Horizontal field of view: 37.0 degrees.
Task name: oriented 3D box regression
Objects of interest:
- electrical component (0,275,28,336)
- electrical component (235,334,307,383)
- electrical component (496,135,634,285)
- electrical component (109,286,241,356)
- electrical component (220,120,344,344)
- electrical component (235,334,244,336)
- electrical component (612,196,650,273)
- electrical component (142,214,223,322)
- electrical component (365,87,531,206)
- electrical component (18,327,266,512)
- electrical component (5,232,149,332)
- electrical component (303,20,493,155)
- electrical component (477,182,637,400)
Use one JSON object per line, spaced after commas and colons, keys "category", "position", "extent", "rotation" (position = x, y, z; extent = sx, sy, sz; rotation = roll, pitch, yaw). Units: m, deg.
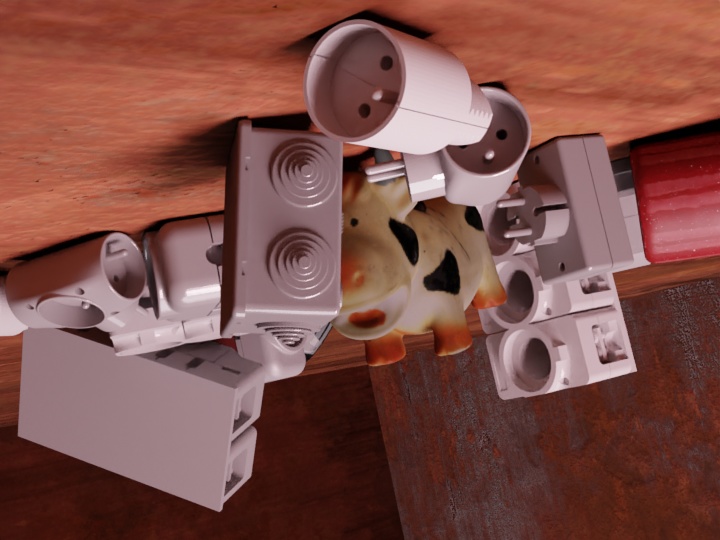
{"category": "electrical component", "position": [-0.233, 0.024, 0.714], "extent": [0.040, 0.040, 0.078], "rotation": [-15, 172, 23]}
{"category": "electrical component", "position": [-0.085, 0.050, 0.939], "extent": [0.059, 0.095, 0.054], "rotation": [-16, 172, 31]}
{"category": "electrical component", "position": [0.116, -0.035, 0.660], "extent": [0.076, 0.083, 0.047], "rotation": [-8, 172, -29]}
{"category": "electrical component", "position": [-0.107, 0.017, 0.783], "extent": [0.150, 0.061, 0.089], "rotation": [-11, 173, -10]}
{"category": "electrical component", "position": [-0.038, -0.015, 0.507], "extent": [0.048, 0.099, 0.100], "rotation": [3, 170, -11]}
{"category": "electrical component", "position": [-0.092, 0.021, 0.867], "extent": [0.048, 0.055, 0.066], "rotation": [-13, 173, 5]}
{"category": "electrical component", "position": [0.196, -0.030, 0.912], "extent": [0.089, 0.061, 0.150], "rotation": [-13, 173, 14]}
{"category": "electrical component", "position": [-0.104, 0.000, 0.686], "extent": [0.059, 0.053, 0.095], "rotation": [-10, 173, -16]}
{"category": "electrical component", "position": [0.042, -0.056, 0.534], "extent": [0.079, 0.043, 0.077], "rotation": [-12, 173, 1]}
{"category": "electrical component", "position": [-0.173, 0.102, 0.852], "extent": [0.186, 0.105, 0.060], "rotation": [16, -159, 17]}
{"category": "electrical component", "position": [-0.167, 0.015, 0.678], "extent": [0.077, 0.044, 0.079], "rotation": [-15, 148, 25]}
{"category": "electrical component", "position": [0.019, -0.067, 0.412], "extent": [0.043, 0.043, 0.081], "rotation": [-16, 172, 31]}
{"category": "electrical component", "position": [0.131, 0.013, 0.788], "extent": [0.062, 0.150, 0.089], "rotation": [-8, 172, -39]}
